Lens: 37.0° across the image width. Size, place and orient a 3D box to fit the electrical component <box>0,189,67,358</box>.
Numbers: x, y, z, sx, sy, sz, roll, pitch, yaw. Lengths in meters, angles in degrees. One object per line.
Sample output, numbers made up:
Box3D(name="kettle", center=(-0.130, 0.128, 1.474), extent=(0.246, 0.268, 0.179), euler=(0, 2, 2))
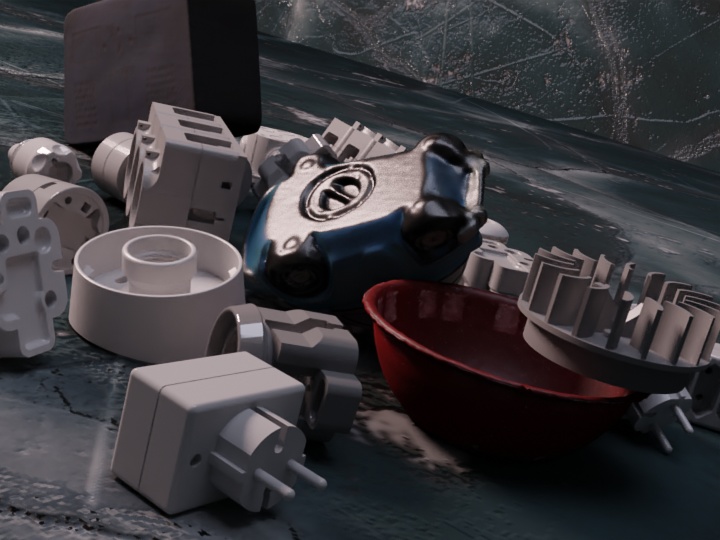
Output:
Box3D(name="electrical component", center=(-0.183, 0.003, 0.518), extent=(0.057, 0.078, 0.058), euler=(-3, 8, 22))

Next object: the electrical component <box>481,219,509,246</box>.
Box3D(name="electrical component", center=(0.086, -0.010, 0.840), extent=(0.048, 0.062, 0.048), euler=(14, 14, -4))

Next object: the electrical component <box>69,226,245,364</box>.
Box3D(name="electrical component", center=(-0.110, 0.017, 0.594), extent=(0.099, 0.064, 0.099), euler=(5, 25, -2))

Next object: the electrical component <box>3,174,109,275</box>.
Box3D(name="electrical component", center=(-0.192, -0.030, 0.663), extent=(0.047, 0.055, 0.055), euler=(21, 15, 35))

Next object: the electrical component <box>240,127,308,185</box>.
Box3D(name="electrical component", center=(-0.084, -0.110, 1.070), extent=(0.080, 0.051, 0.080), euler=(14, 14, -4))

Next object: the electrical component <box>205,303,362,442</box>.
Box3D(name="electrical component", center=(-0.040, 0.047, 0.513), extent=(0.057, 0.058, 0.078), euler=(11, 15, -24))

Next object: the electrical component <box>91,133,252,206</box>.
Box3D(name="electrical component", center=(-0.141, -0.074, 0.877), extent=(0.074, 0.052, 0.138), euler=(27, 18, 39))

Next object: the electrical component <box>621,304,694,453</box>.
Box3D(name="electrical component", center=(0.169, 0.070, 0.632), extent=(0.047, 0.065, 0.076), euler=(4, 47, -34))

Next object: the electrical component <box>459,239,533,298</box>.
Box3D(name="electrical component", center=(0.092, 0.015, 0.759), extent=(0.058, 0.057, 0.078), euler=(11, 15, -14))

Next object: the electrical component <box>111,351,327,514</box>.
Box3D(name="electrical component", center=(-0.048, 0.071, 0.432), extent=(0.077, 0.047, 0.066), euler=(25, 18, 35))

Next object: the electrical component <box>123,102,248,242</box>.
Box3D(name="electrical component", center=(-0.129, -0.059, 0.759), extent=(0.062, 0.089, 0.150), euler=(10, 15, -17))

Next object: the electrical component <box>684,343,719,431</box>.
Box3D(name="electrical component", center=(0.233, 0.071, 0.709), extent=(0.083, 0.047, 0.075), euler=(17, 15, 8))

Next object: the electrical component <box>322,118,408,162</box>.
Box3D(name="electrical component", center=(0.022, -0.083, 0.990), extent=(0.089, 0.061, 0.150), euler=(35, 3, -31))

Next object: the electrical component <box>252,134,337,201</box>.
Box3D(name="electrical component", center=(-0.049, -0.072, 0.932), extent=(0.057, 0.078, 0.058), euler=(55, 6, 38))

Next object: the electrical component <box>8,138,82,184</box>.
Box3D(name="electrical component", center=(-0.245, -0.080, 0.819), extent=(0.062, 0.043, 0.043), euler=(25, 17, 38))
